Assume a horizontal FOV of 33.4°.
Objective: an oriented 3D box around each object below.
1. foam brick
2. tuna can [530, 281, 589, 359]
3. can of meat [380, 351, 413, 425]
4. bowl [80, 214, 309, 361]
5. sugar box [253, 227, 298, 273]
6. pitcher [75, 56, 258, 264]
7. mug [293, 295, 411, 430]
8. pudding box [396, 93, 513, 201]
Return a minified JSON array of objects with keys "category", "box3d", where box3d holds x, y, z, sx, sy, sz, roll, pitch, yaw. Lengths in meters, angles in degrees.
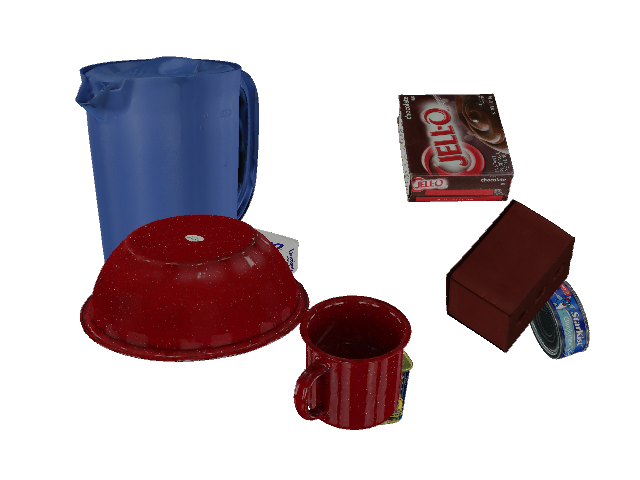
[{"category":"foam brick","box3d":[0.127,0.024,0.715,0.051,0.078,0.053,33,-24,25]},{"category":"tuna can","box3d":[0.257,0.086,1.166,0.033,0.086,0.086,-17,3,-10]},{"category":"can of meat","box3d":[0.061,0.188,1.361,0.102,0.084,0.057,0,24,-17]},{"category":"bowl","box3d":[-0.088,0.023,0.746,0.162,0.055,0.162,-1,23,0]},{"category":"sugar box","box3d":[-0.103,0.038,1.129,0.093,0.048,0.176,14,31,22]},{"category":"pitcher","box3d":[-0.124,-0.037,0.925,0.149,0.243,0.145,-2,17,-5]},{"category":"mug","box3d":[0.021,0.111,0.901,0.093,0.081,0.117,24,39,31]},{"category":"pudding box","box3d":[0.117,-0.084,0.953,0.090,0.039,0.113,0,44,-3]}]
